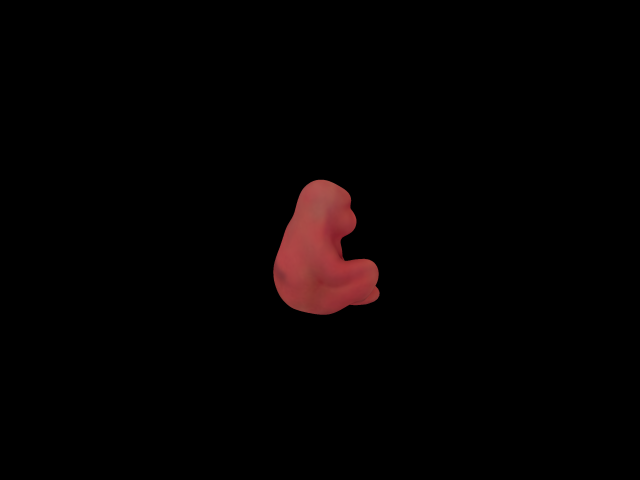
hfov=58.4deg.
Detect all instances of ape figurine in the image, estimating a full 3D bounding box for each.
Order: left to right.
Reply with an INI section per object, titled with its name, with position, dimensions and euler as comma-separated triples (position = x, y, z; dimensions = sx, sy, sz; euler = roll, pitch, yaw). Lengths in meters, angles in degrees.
[ape figurine]
position = 0.004, 0.001, 0.400
dimensions = 0.076, 0.092, 0.077
euler = -8, 35, -11
